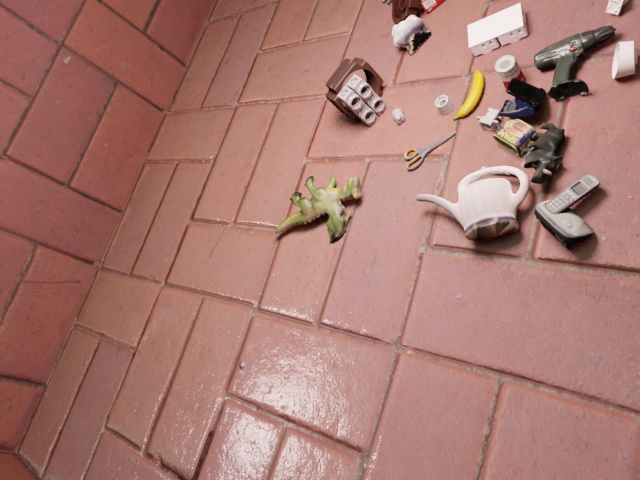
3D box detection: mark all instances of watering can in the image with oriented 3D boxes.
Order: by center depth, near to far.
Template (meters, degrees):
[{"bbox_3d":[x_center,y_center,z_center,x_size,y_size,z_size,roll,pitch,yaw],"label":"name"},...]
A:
[{"bbox_3d":[0.456,-0.098,1.542,0.345,0.103,0.229,-17,57,31],"label":"watering can"}]

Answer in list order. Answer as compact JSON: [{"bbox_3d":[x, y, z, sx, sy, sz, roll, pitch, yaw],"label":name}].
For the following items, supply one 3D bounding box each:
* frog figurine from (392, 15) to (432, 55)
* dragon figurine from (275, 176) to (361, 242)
[{"bbox_3d":[0.339,-0.828,2.041,0.162,0.123,0.135,50,122,32],"label":"frog figurine"},{"bbox_3d":[0.006,-0.097,1.929,0.405,0.121,0.247,-49,53,20],"label":"dragon figurine"}]
